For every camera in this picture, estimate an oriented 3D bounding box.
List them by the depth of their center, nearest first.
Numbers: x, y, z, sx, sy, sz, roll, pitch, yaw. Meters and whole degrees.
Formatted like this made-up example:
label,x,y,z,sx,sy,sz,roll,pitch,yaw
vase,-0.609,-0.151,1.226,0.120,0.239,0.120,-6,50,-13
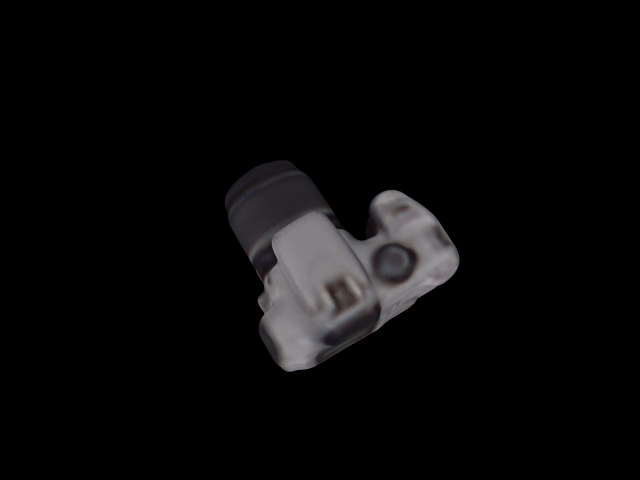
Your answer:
label,x,y,z,sx,sy,sz,roll,pitch,yaw
camera,0.004,0.001,0.400,0.143,0.101,0.136,-30,74,-9
